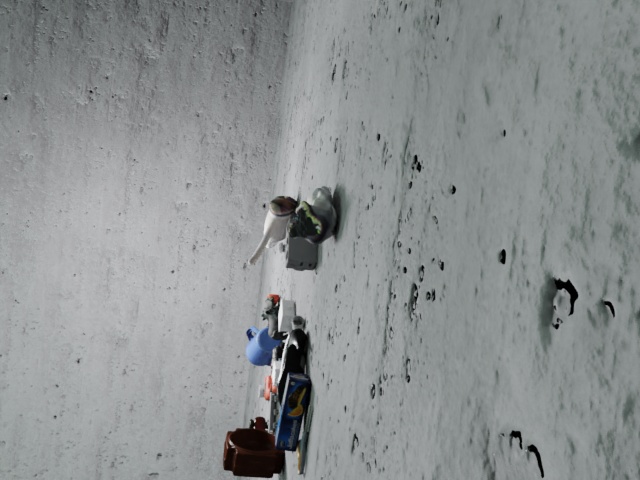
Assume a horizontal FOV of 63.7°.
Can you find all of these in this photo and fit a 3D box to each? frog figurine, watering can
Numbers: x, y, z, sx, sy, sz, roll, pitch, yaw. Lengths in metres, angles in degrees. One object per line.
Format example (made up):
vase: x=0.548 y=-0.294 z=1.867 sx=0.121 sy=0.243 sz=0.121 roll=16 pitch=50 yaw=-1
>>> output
frog figurine: x=0.004 y=-0.068 z=1.352 sx=0.162 sy=0.123 sz=0.134 roll=-39 pitch=-42 yaw=-50
watering can: x=-0.188 y=-0.051 z=2.123 sx=0.354 sy=0.104 sz=0.219 roll=-51 pitch=-20 yaw=-56
